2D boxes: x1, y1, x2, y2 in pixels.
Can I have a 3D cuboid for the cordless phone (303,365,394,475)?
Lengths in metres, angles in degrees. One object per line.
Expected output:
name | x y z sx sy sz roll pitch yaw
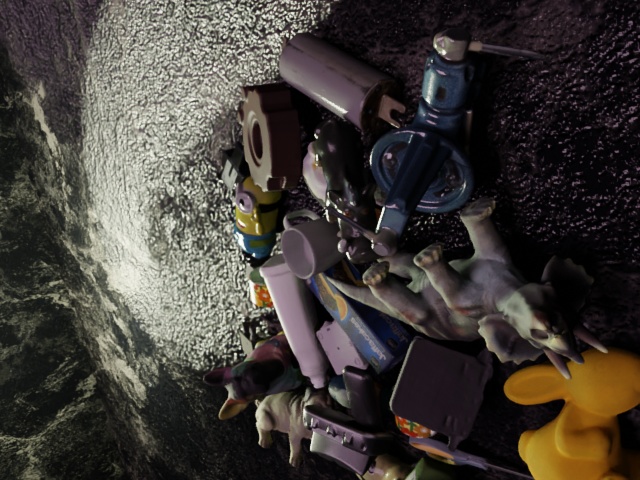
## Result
cordless phone | 0.034 0.267 0.857 0.147 0.089 0.184 11 125 36

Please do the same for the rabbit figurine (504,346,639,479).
rabbit figurine | 0.296 0.189 0.589 0.163 0.122 0.173 33 119 50

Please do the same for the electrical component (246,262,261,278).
electrical component | -0.124 0.074 1.095 0.063 0.021 0.093 40 135 31

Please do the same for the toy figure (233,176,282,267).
toy figure | -0.114 -0.039 0.981 0.082 0.089 0.180 25 136 25

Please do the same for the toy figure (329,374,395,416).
toy figure | 0.081 0.267 0.915 0.155 0.058 0.064 1 138 49

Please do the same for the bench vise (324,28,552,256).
bench vise | 0.112 -0.090 0.565 0.129 0.240 0.223 27 147 6

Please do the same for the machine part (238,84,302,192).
machine part | -0.081 -0.161 0.854 0.179 0.056 0.179 169 90 -69

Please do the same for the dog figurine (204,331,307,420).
dog figurine | -0.120 0.255 1.022 0.191 0.219 0.108 -26 84 52

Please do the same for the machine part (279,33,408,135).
machine part | 0.023 -0.213 0.724 0.243 0.079 0.079 39 135 31

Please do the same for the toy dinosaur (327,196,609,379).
toy dinosaur | 0.165 0.072 0.666 0.192 0.131 0.405 51 156 -8

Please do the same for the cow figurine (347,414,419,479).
cow figurine | 0.104 0.385 0.927 0.195 0.085 0.127 44 143 29

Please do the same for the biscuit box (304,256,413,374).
biscuit box | 0.061 0.111 0.855 0.203 0.059 0.062 49 139 22

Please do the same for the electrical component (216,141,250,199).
electrical component | -0.147 -0.136 0.995 0.075 0.048 0.119 51 139 21

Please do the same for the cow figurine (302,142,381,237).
cow figurine | 0.032 -0.061 0.797 0.167 0.068 0.098 60 148 15

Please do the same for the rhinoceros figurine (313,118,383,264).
rhinoceros figurine | 0.042 -0.063 0.686 0.112 0.073 0.190 98 160 -75

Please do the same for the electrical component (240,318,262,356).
electrical component | -0.143 0.217 1.167 0.078 0.045 0.102 18 123 54

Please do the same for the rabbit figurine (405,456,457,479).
rabbit figurine | 0.190 0.439 0.790 0.170 0.121 0.159 30 103 -2

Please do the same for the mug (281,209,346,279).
mug | -0.002 -0.003 0.836 0.110 0.107 0.080 52 140 26

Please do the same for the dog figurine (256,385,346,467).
dog figurine | -0.044 0.322 1.051 0.172 0.121 0.190 27 126 10

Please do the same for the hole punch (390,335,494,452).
hole punch | 0.161 0.197 0.733 0.116 0.142 0.092 21 173 6
